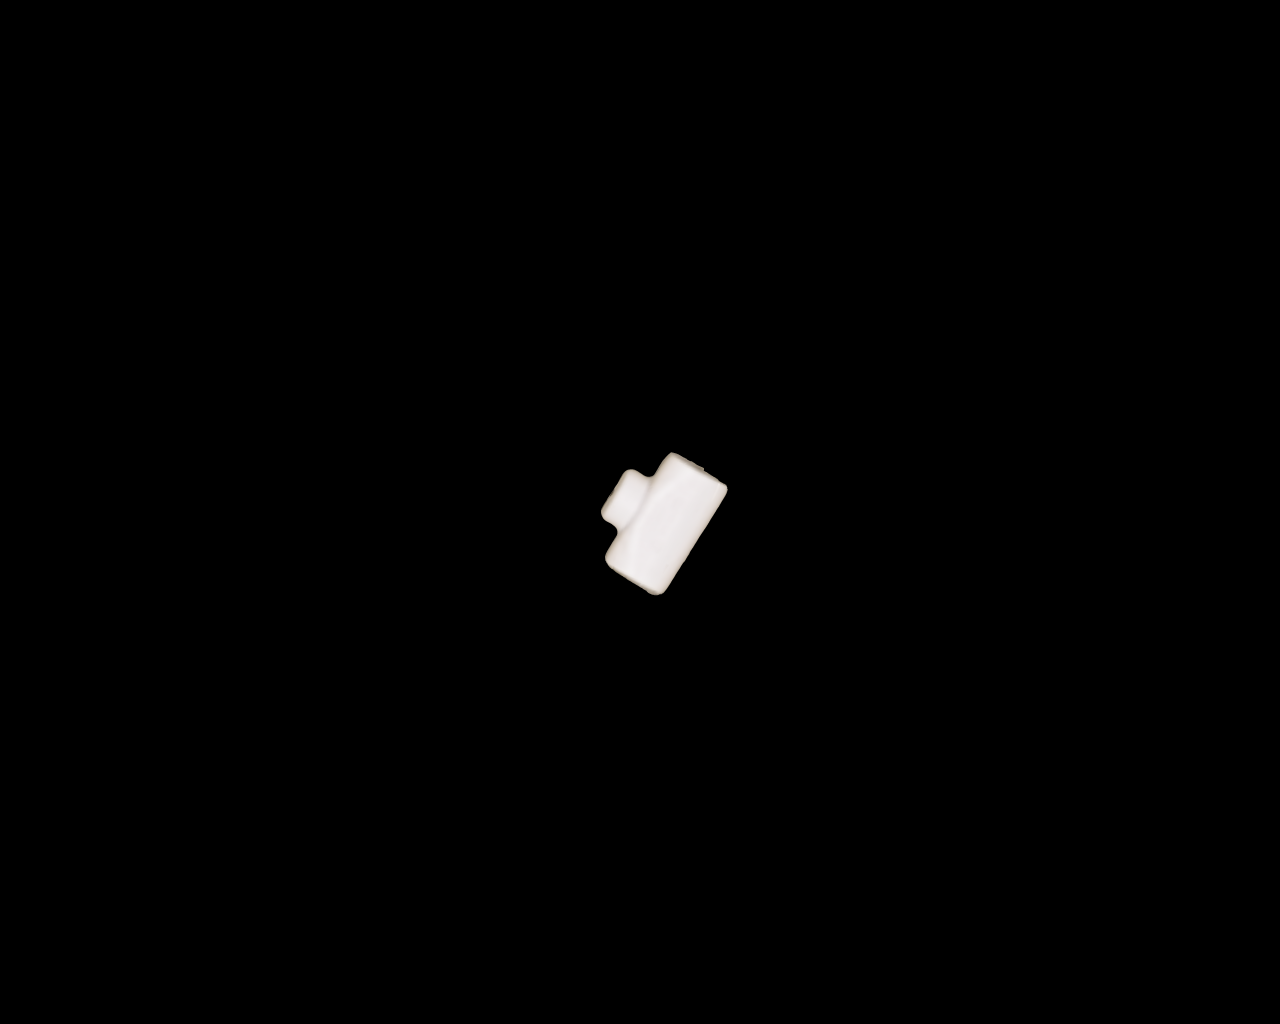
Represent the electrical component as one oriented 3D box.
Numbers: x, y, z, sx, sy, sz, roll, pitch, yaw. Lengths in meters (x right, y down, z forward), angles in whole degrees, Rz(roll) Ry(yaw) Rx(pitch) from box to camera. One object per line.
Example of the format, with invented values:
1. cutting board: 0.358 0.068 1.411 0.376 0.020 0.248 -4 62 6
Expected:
1. electrical component: 0.001 -0.003 0.650 0.079 0.077 0.044 32 4 -2
